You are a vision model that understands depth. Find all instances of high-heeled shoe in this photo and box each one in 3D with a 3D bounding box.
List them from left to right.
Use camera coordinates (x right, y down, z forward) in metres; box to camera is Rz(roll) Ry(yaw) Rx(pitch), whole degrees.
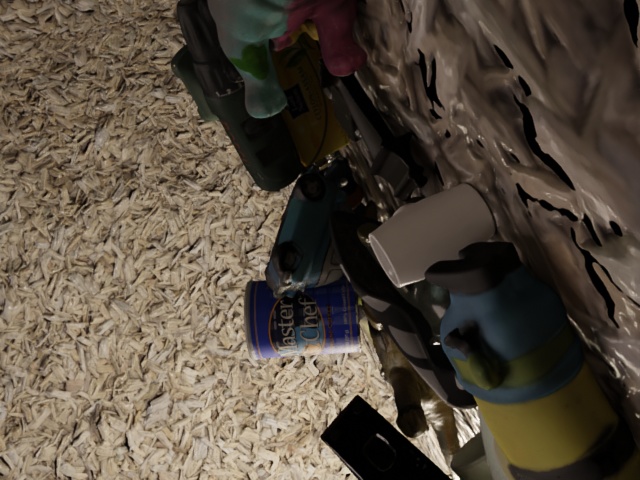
[{"bbox_3d":[0.096,0.078,0.601,0.249,0.086,0.145,51,167,22],"label":"high-heeled shoe"}]

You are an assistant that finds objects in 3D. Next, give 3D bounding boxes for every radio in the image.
[{"bbox_3d":[0.108,0.279,0.603,0.230,0.073,0.131,29,161,49],"label":"radio"}]

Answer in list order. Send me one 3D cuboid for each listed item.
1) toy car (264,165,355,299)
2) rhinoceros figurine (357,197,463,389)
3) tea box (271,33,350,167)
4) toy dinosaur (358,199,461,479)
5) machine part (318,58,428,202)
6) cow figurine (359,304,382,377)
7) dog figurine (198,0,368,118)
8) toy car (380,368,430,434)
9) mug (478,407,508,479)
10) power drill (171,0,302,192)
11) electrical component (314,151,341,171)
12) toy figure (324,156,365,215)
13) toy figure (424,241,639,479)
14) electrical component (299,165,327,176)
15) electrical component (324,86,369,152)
[{"bbox_3d":[-0.001,-0.002,0.652,0.109,0.103,0.161,119,166,-62],"label":"toy car"},{"bbox_3d":[0.101,0.046,0.460,0.190,0.073,0.111,58,173,49],"label":"rhinoceros figurine"},{"bbox_3d":[-0.033,-0.183,0.625,0.098,0.068,0.169,54,170,48],"label":"tea box"},{"bbox_3d":[0.132,0.168,0.731,0.198,0.105,0.470,-100,-8,-79],"label":"toy dinosaur"},{"bbox_3d":[0.045,-0.097,0.461,0.139,0.039,0.084,60,-179,5],"label":"machine part"},{"bbox_3d":[0.121,0.166,0.970,0.127,0.085,0.194,-113,-1,-53],"label":"cow figurine"},{"bbox_3d":[-0.043,-0.211,0.361,0.219,0.108,0.192,73,171,-50],"label":"dog figurine"},{"bbox_3d":[0.164,0.245,0.903,0.053,0.089,0.201,0,128,39],"label":"toy car"},{"bbox_3d":[0.173,0.167,0.428,0.109,0.081,0.107,3,-117,-65],"label":"mug"},{"bbox_3d":[-0.105,-0.175,0.604,0.208,0.086,0.231,39,162,52],"label":"power drill"},{"bbox_3d":[-0.005,-0.142,0.757,0.078,0.045,0.102,4,-125,-61],"label":"electrical component"},{"bbox_3d":[0.039,-0.043,0.730,0.154,0.058,0.064,65,174,-33],"label":"toy figure"},{"bbox_3d":[0.132,0.089,0.336,0.089,0.082,0.180,-130,14,-80],"label":"toy figure"},{"bbox_3d":[0.019,-0.064,0.841,0.134,0.058,0.114,58,177,34],"label":"electrical component"},{"bbox_3d":[0.029,-0.131,0.527,0.094,0.021,0.063,60,175,24],"label":"electrical component"}]
